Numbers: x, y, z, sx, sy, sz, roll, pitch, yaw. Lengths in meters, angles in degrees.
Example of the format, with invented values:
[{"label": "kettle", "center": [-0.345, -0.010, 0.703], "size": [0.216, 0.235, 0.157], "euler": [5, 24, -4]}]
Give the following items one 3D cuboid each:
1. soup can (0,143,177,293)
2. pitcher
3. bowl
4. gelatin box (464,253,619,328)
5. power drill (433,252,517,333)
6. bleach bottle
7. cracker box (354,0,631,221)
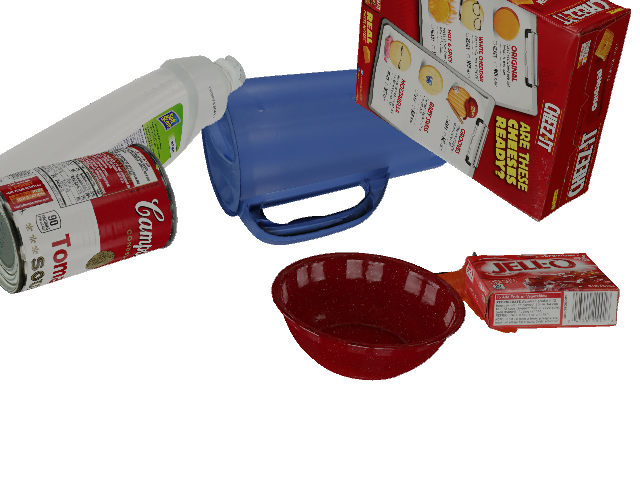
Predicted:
[{"label": "soup can", "center": [-0.147, -0.014, 0.640], "size": [0.102, 0.068, 0.069], "euler": [-19, 11, -33]}, {"label": "pitcher", "center": [0.011, -0.098, 1.062], "size": [0.242, 0.149, 0.145], "euler": [-11, 26, -18]}, {"label": "bowl", "center": [0.038, 0.069, 0.894], "size": [0.162, 0.055, 0.162], "euler": [5, 26, -3]}, {"label": "gelatin box", "center": [0.149, 0.033, 0.727], "size": [0.089, 0.030, 0.073], "euler": [-1, 18, -4]}, {"label": "power drill", "center": [0.111, 0.074, 1.129], "size": [0.187, 0.057, 0.184], "euler": [-6, 28, -11]}, {"label": "bleach bottle", "center": [-0.166, -0.080, 0.909], "size": [0.250, 0.102, 0.068], "euler": [-37, 62, -26]}, {"label": "cracker box", "center": [0.124, -0.141, 0.836], "size": [0.072, 0.164, 0.214], "euler": [-28, 49, -31]}]
